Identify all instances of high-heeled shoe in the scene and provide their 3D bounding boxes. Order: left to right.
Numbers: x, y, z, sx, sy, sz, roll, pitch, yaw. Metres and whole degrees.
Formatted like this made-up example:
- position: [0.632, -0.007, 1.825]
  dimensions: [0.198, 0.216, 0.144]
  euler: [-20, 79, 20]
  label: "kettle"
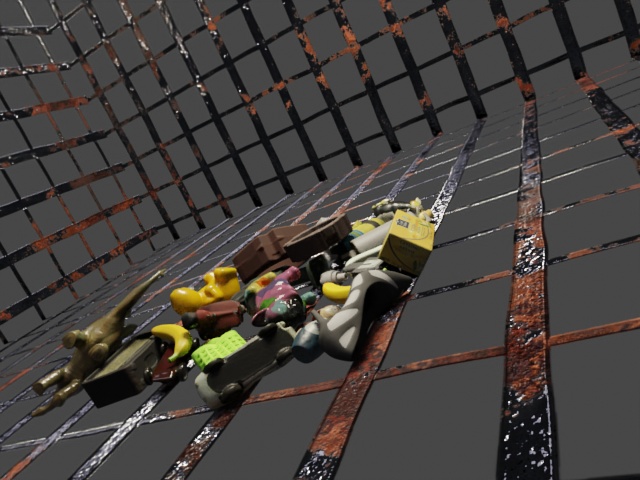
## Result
- position: [0.098, 0.127, 0.940]
  dimensions: [0.249, 0.086, 0.145]
  euler: [-20, 32, -25]
  label: "high-heeled shoe"

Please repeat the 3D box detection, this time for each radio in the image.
- position: [-0.432, 0.288, 1.264]
  dimensions: [0.131, 0.073, 0.229]
  euler: [-22, 13, 19]
  label: "radio"

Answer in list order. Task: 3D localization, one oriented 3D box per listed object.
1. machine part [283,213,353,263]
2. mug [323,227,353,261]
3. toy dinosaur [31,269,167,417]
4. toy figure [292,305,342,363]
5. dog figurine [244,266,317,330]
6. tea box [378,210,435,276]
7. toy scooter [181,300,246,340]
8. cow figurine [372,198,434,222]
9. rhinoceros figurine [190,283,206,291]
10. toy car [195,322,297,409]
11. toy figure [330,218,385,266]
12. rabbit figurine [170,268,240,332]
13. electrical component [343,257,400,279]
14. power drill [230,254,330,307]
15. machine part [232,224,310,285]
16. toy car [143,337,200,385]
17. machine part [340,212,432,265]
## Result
- position: [-0.003, -0.004, 1.333]
  dimensions: [0.179, 0.056, 0.179]
  euler: [-28, 5, 3]
  label: "machine part"
- position: [0.062, 0.001, 1.485]
  dimensions: [0.107, 0.081, 0.109]
  euler: [-21, -7, -16]
  label: "mug"
- position: [-0.548, 0.257, 1.329]
  dimensions: [0.471, 0.105, 0.198]
  euler: [-49, -3, 2]
  label: "toy dinosaur"
- position: [0.006, 0.162, 0.977]
  dimensions: [0.154, 0.064, 0.057]
  euler: [-44, -6, -49]
  label: "toy figure"
- position: [-0.103, 0.152, 1.127]
  dimensions: [0.192, 0.108, 0.219]
  euler: [-19, 16, 23]
  label: "dog figurine"
- position: [0.190, 0.002, 1.161]
  dimensions: [0.170, 0.098, 0.068]
  euler: [-59, -9, -65]
  label: "tea box"
- position: [-0.227, 0.181, 1.229]
  dimensions: [0.135, 0.075, 0.183]
  euler: [-16, -17, 0]
  label: "toy scooter"
- position: [0.224, -0.074, 1.456]
  dimensions: [0.167, 0.098, 0.068]
  euler: [-16, 8, 37]
  label: "cow figurine"
- position: [-0.343, 0.173, 1.607]
  dimensions: [0.112, 0.073, 0.190]
  euler: [-40, 18, -18]
  label: "rhinoceros figurine"
- position: [-0.124, 0.217, 0.950]
  dimensions: [0.202, 0.074, 0.056]
  euler: [-30, -24, -25]
  label: "toy car"
- position: [0.108, 0.004, 1.396]
  dimensions: [0.089, 0.082, 0.180]
  euler: [1, 22, 41]
  label: "toy figure"
- position: [-0.295, 0.156, 1.362]
  dimensions: [0.173, 0.162, 0.122]
  euler: [-7, 0, -38]
  label: "rabbit figurine"
- position: [0.106, 0.073, 1.176]
  dimensions: [0.119, 0.047, 0.075]
  euler: [-13, 16, 45]
  label: "electrical component"
- position: [-0.087, 0.108, 1.323]
  dimensions: [0.207, 0.086, 0.232]
  euler: [-24, 1, 28]
  label: "power drill"
- position: [-0.121, 0.044, 1.483]
  dimensions: [0.201, 0.087, 0.201]
  euler: [-10, -24, -49]
  label: "machine part"
- position: [-0.322, 0.269, 1.181]
  dimensions: [0.089, 0.053, 0.202]
  euler: [-5, 13, -2]
  label: "toy car"
- position: [0.164, 0.000, 1.307]
  dimensions: [0.243, 0.079, 0.079]
  euler: [-26, 12, -8]
  label: "machine part"
